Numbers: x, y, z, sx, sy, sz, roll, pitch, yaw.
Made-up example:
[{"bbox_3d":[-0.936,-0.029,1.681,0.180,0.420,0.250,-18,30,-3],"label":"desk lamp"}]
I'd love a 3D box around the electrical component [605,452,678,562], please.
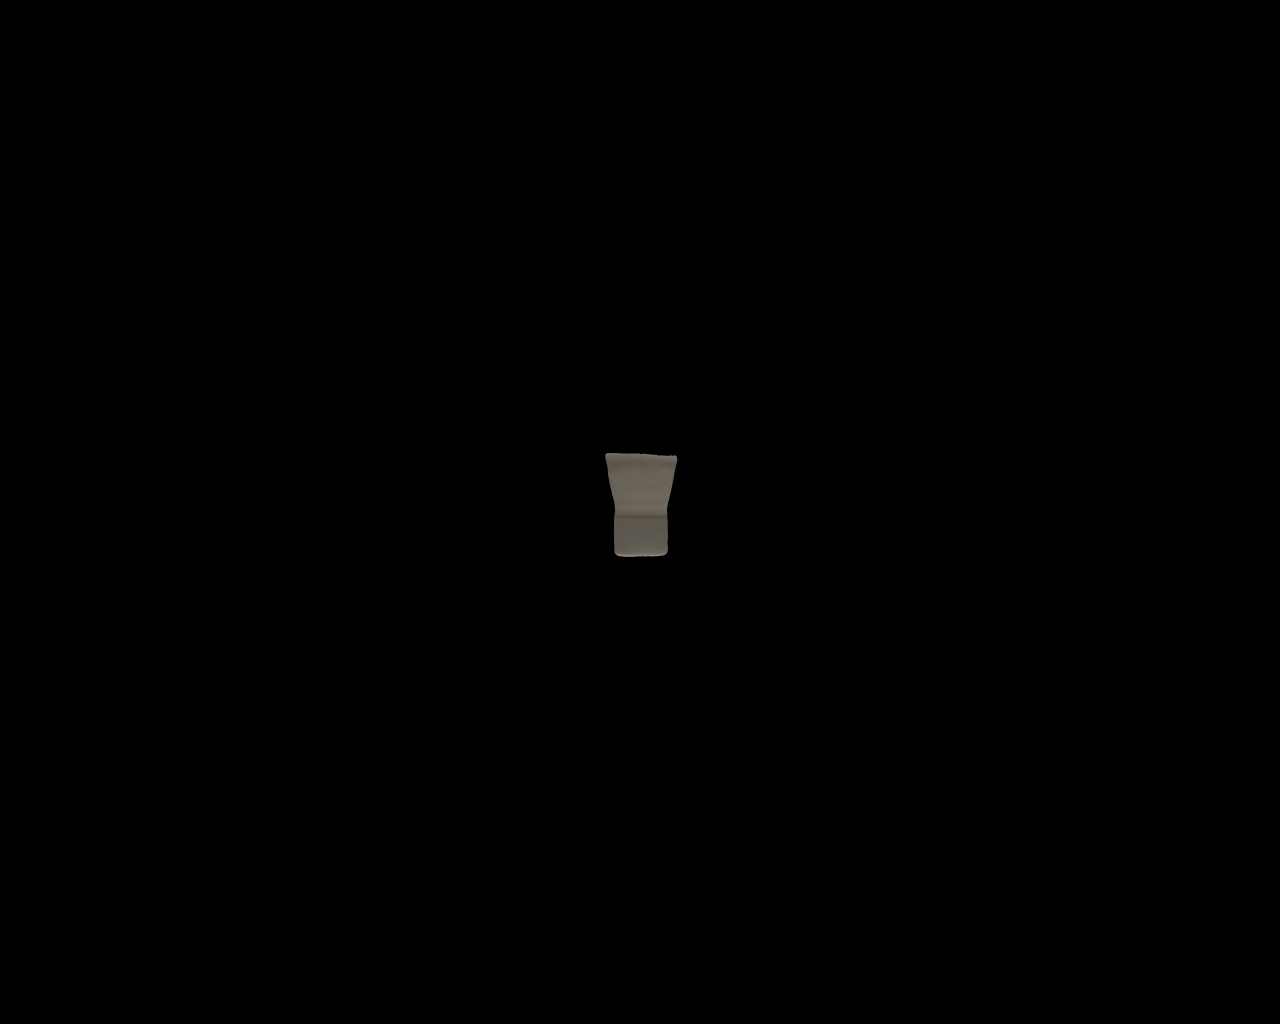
[{"bbox_3d":[0.001,-0.003,0.650,0.044,0.065,0.044,0,0,0],"label":"electrical component"}]
